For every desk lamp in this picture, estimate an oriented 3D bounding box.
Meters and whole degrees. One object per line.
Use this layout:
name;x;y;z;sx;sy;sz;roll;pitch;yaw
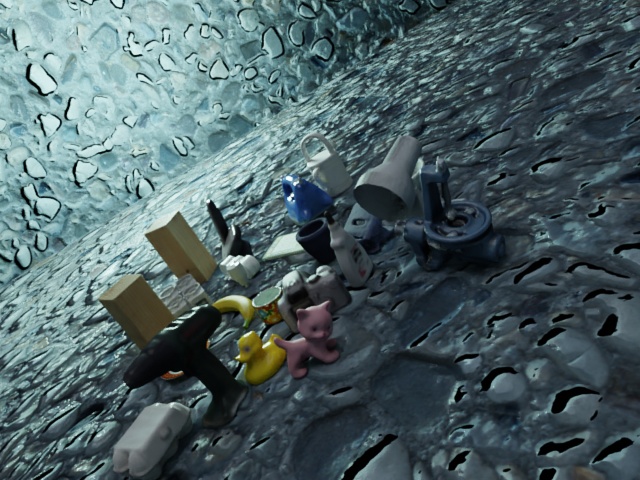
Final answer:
desk lamp;0.186;-0.096;1.194;0.117;0.214;0.203;-3;36;48

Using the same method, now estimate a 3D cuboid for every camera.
camera;-0.026;0.100;1.200;0.143;0.101;0.136;-30;23;2

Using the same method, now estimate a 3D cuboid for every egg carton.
egg carton;-0.303;0.364;1.043;0.107;0.069;0.150;-13;29;36

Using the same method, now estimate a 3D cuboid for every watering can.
watering can;0.012;-0.236;1.717;0.101;0.194;0.173;-26;23;11

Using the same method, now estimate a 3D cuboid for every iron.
iron;-0.067;-0.136;1.679;0.119;0.142;0.257;-37;24;-13

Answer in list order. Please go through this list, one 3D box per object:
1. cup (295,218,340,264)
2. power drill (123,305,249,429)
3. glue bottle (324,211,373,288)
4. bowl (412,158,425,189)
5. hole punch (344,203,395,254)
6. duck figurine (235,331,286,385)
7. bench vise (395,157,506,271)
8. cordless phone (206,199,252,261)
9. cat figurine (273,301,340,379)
cup;0.012;0.005;1.355;0.117;0.095;0.092;-17;27;30
power drill;-0.225;0.235;1.031;0.075;0.209;0.230;-16;27;31
glue bottle;0.052;0.012;1.191;0.037;0.173;0.078;-15;28;33
bowl;0.197;-0.131;1.430;0.167;0.075;0.167;-26;23;12
hole punch;0.105;-0.030;1.317;0.101;0.091;0.108;-43;26;-26
duck figurine;-0.119;0.213;1.103;0.077;0.086;0.105;1;39;52
bench vise;0.208;-0.039;1.043;0.206;0.220;0.121;-15;28;33
cordless phone;-0.282;-0.024;1.658;0.094;0.185;0.147;-33;23;-4
cat figurine;-0.022;0.170;1.032;0.127;0.118;0.067;-29;23;6
